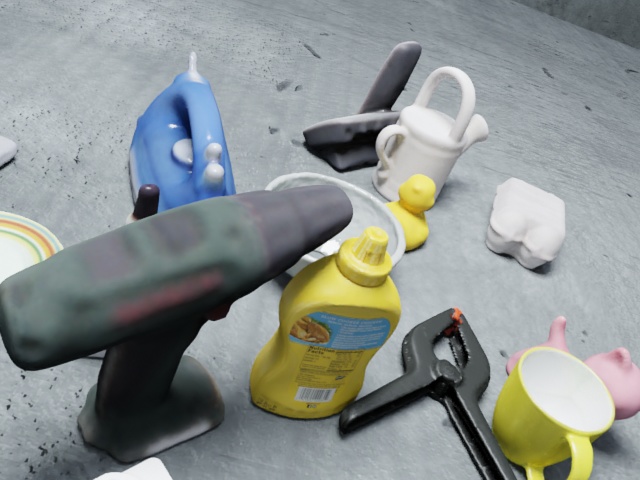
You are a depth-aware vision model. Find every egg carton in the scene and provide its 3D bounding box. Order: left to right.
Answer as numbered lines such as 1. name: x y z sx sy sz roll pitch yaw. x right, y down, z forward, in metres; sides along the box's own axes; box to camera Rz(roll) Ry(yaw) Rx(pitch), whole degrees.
1. egg carton: 0.296 -0.026 0.826 0.107 0.069 0.150 26 37 4

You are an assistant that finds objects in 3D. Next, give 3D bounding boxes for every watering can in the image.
1. watering can: 0.158 -0.148 0.799 0.100 0.194 0.173 40 40 21

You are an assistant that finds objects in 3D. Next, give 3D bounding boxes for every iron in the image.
1. iron: -0.131 -0.086 0.614 0.119 0.141 0.257 1 42 -26

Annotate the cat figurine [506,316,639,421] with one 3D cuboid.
1. cat figurine: 0.266 0.135 0.571 0.067 0.117 0.127 -3 44 -30

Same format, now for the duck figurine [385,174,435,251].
1. duck figurine: 0.115 -0.042 0.737 0.077 0.086 0.105 31 38 11

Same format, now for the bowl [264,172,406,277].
1. bowl: 0.006 0.002 0.633 0.168 0.074 0.167 15 38 -11

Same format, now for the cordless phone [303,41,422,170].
1. cordless phone: 0.066 -0.203 0.826 0.094 0.185 0.148 42 41 24

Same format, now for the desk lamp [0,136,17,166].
1. desk lamp: -0.371 -0.134 0.487 0.118 0.213 0.203 23 37 0

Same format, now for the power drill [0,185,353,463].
1. power drill: -0.095 0.057 0.401 0.230 0.208 0.075 -14 50 -39

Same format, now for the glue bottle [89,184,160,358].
1. glue bottle: -0.144 0.026 0.442 0.078 0.173 0.037 3 41 -25
